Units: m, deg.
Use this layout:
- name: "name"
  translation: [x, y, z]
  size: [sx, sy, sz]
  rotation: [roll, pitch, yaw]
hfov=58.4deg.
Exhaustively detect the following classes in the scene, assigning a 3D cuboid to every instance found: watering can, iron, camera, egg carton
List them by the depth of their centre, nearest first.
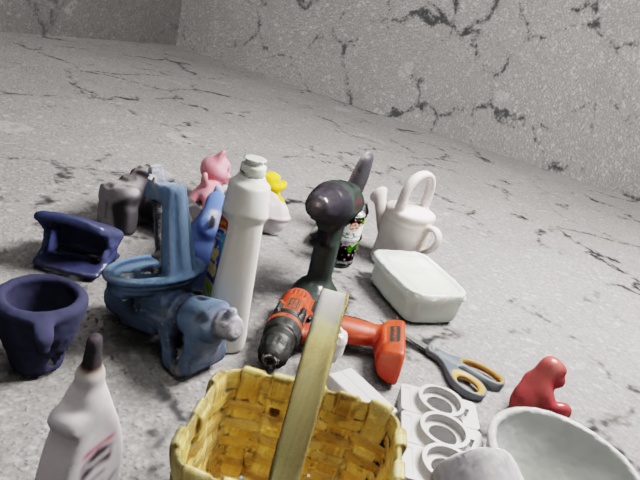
- name: "iron"
  translation: [-0.170, -0.016, 0.894]
  size: [0.119, 0.141, 0.258]
  rotation: [10, 23, -12]
- name: "camera"
  translation: [-0.286, -0.066, 0.992]
  size: [0.136, 0.101, 0.143]
  rotation: [24, 24, 22]
- name: "watering can"
  translation: [0.163, -0.044, 1.099]
  size: [0.172, 0.194, 0.101]
  rotation: [23, 24, 20]
- name: "egg carton"
  translation: [-0.137, -0.057, 1.107]
  size: [0.151, 0.069, 0.107]
  rotation: [2, 26, -29]

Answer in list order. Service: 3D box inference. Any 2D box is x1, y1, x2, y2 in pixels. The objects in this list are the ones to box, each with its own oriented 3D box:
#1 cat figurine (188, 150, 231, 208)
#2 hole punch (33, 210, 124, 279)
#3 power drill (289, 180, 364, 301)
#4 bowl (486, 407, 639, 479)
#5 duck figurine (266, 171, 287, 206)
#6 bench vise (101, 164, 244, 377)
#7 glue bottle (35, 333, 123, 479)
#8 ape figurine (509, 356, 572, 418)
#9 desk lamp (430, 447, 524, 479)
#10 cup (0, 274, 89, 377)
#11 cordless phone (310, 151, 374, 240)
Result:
- name: "cat figurine"
  translation: [-0.218, -0.126, 1.154]
  size: [0.067, 0.118, 0.128]
  rotation: [16, 22, 3]
- name: "hole punch"
  translation: [-0.349, -0.008, 0.830]
  size: [0.108, 0.091, 0.101]
  rotation: [14, 22, -2]
- name: "power drill"
  translation: [0.008, 0.003, 0.872]
  size: [0.075, 0.208, 0.230]
  rotation: [19, 23, 10]
- name: "bowl"
  translation: [0.244, 0.257, 0.597]
  size: [0.167, 0.075, 0.167]
  rotation: [13, 22, -5]
- name: "duck figurine"
  translation: [-0.113, -0.102, 1.207]
  size: [0.105, 0.086, 0.077]
  rotation: [-6, 30, -41]
- name: "bench vise"
  translation: [-0.162, 0.033, 0.681]
  size: [0.207, 0.220, 0.122]
  rotation: [20, 23, 12]
- name: "glue bottle"
  translation: [-0.187, 0.148, 0.454]
  size: [0.037, 0.173, 0.078]
  rotation: [20, 23, 13]
- name: "ape figurine"
  translation: [0.294, 0.195, 0.752]
  size: [0.076, 0.092, 0.077]
  rotation: [11, 23, -9]
- name: "desk lamp"
  translation: [0.092, 0.249, 0.340]
  size: [0.118, 0.213, 0.203]
  rotation: [7, 23, -17]
- name: "cup"
  translation: [-0.293, 0.102, 0.600]
  size: [0.092, 0.095, 0.117]
  rotation: [1, 26, -30]
- name: "cordless phone"
  translation: [0.053, -0.082, 1.132]
  size: [0.094, 0.185, 0.148]
  rotation: [18, 23, 9]
